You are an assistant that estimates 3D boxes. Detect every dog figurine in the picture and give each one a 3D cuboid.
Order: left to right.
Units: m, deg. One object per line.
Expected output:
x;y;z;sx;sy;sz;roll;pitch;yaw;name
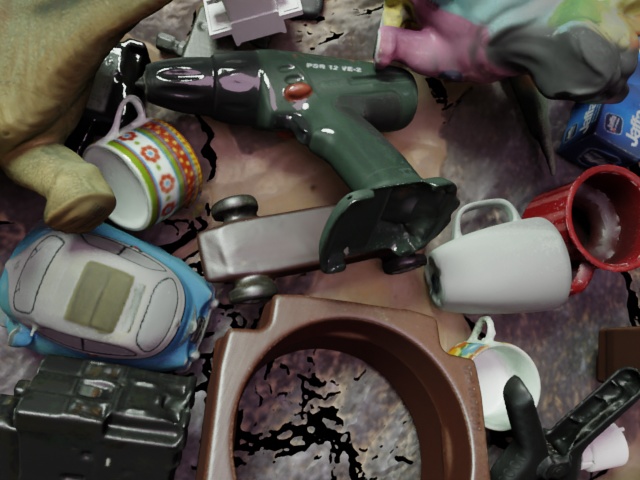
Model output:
0.158;-0.183;0.443;0.219;0.108;0.192;14;41;1;dog figurine

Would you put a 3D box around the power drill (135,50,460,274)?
-0.006;-0.074;0.416;0.232;0.085;0.207;-9;45;-26;power drill

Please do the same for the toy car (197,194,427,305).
-0.001;-0.001;0.456;0.202;0.053;0.089;-12;80;-18;toy car

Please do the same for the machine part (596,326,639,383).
0.334;0.101;0.456;0.179;0.179;0.056;5;78;-11;machine part

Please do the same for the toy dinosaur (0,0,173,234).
-0.211;-0.095;0.344;0.472;0.105;0.199;-25;64;6;toy dinosaur

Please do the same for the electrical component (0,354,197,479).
-0.162;0.144;0.374;0.134;0.058;0.114;10;114;-11;electrical component

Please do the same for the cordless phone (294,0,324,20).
0.030;-0.293;0.501;0.147;0.089;0.184;9;92;-12;cordless phone

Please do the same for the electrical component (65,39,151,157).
-0.186;-0.108;0.434;0.075;0.048;0.119;10;81;-10;electrical component

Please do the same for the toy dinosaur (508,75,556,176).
0.217;-0.282;0.515;0.192;0.131;0.404;21;86;9;toy dinosaur

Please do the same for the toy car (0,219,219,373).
-0.159;0.044;0.392;0.162;0.103;0.109;22;79;-6;toy car

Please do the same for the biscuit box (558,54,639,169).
0.310;-0.167;0.540;0.059;0.063;0.202;25;78;-6;biscuit box

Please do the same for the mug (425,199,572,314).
0.148;0.016;0.474;0.107;0.080;0.109;-10;74;-7;mug

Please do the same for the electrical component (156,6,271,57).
-0.094;-0.174;0.476;0.094;0.021;0.063;16;79;-9;electrical component

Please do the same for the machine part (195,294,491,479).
0.014;0.150;0.394;0.201;0.087;0.201;9;59;-13;machine part
